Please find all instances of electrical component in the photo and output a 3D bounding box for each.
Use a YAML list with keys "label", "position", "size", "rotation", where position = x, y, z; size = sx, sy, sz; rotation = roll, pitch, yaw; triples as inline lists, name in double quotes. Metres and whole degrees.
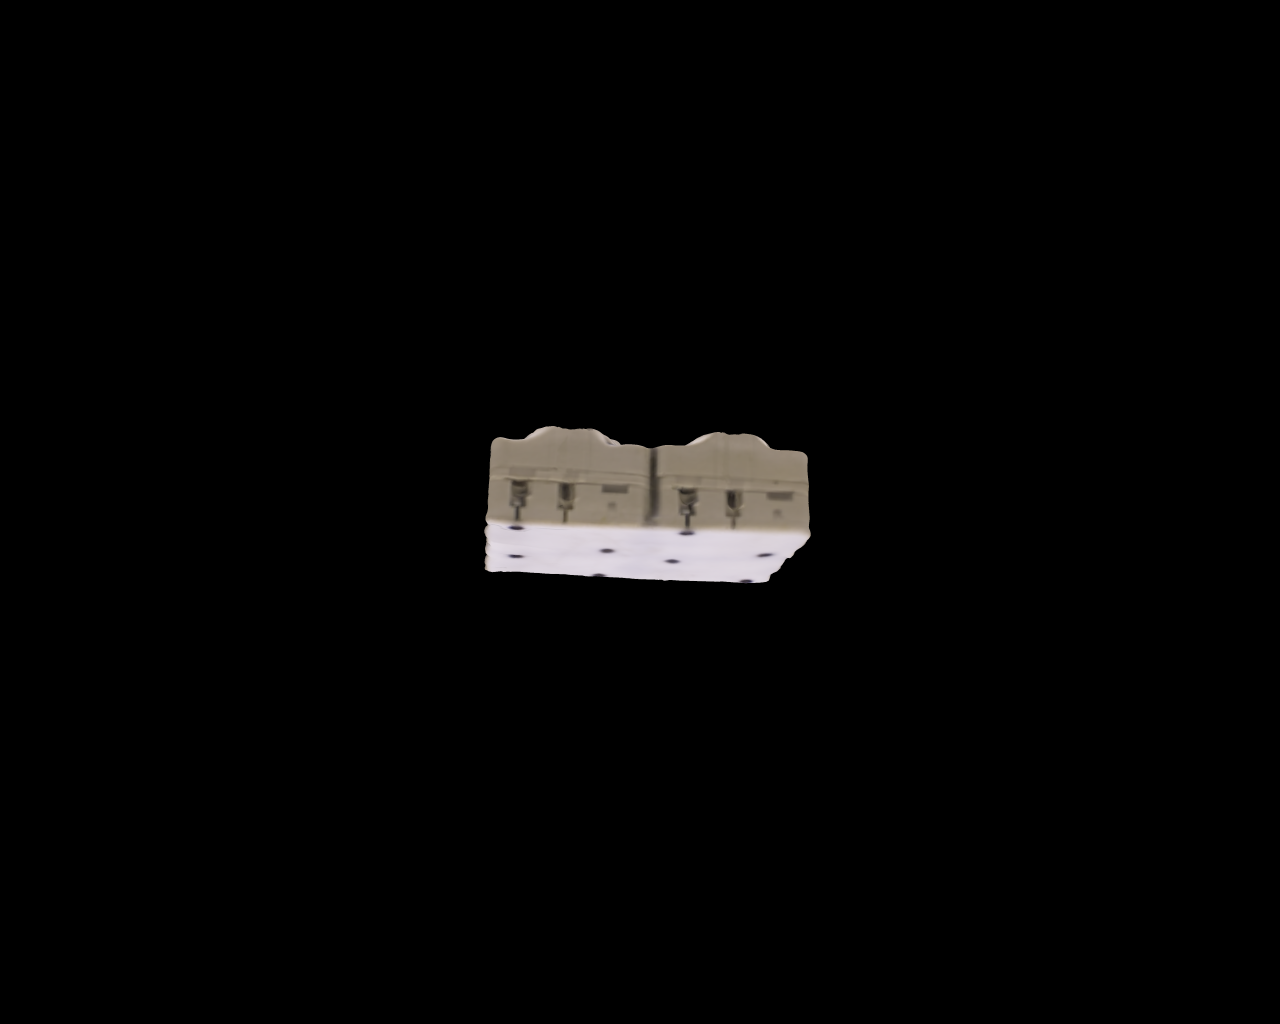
- label: "electrical component"
  position: [0.001, -0.003, 0.650]
  size: [0.186, 0.060, 0.105]
  rotation: [2, -19, -7]
